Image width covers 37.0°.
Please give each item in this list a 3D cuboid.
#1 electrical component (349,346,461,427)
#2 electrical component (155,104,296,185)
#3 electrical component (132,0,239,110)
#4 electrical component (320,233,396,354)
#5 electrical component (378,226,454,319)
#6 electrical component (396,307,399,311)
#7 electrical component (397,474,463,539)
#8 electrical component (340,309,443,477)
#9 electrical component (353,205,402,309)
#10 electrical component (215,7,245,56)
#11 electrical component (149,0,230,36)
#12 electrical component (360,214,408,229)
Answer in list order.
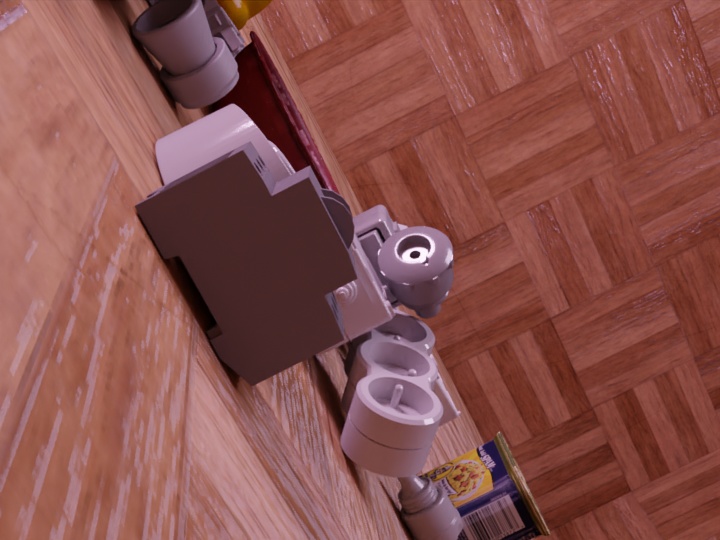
[{"bbox_3d":[0.031,0.086,0.845,0.061,0.061,0.096,65,4,36],"label":"electrical component"},{"bbox_3d":[-0.062,-0.032,0.544,0.099,0.064,0.099,54,-8,12],"label":"electrical component"},{"bbox_3d":[-0.102,-0.130,0.638,0.055,0.045,0.045,61,4,-37],"label":"electrical component"},{"bbox_3d":[-0.020,0.009,0.665,0.061,0.061,0.096,62,3,-11],"label":"electrical component"},{"bbox_3d":[0.039,0.006,0.693,0.062,0.048,0.048,73,-5,-48],"label":"electrical component"},{"bbox_3d":[0.010,0.040,0.941,0.057,0.058,0.078,61,2,20],"label":"electrical component"},{"bbox_3d":[0.042,0.155,0.716,0.061,0.035,0.035,60,4,-15],"label":"electrical component"},{"bbox_3d":[0.014,0.086,0.668,0.138,0.052,0.073,-89,-166,-66],"label":"electrical component"},{"bbox_3d":[0.000,0.000,0.746,0.061,0.096,0.061,62,7,-12],"label":"electrical component"},{"bbox_3d":[-0.111,-0.180,0.898,0.055,0.048,0.066,56,2,9],"label":"electrical component"},{"bbox_3d":[-0.134,-0.206,0.783,0.081,0.042,0.063,62,0,-32],"label":"electrical component"},{"bbox_3d":[-0.008,0.005,0.844,0.138,0.074,0.052,97,9,-59],"label":"electrical component"}]
